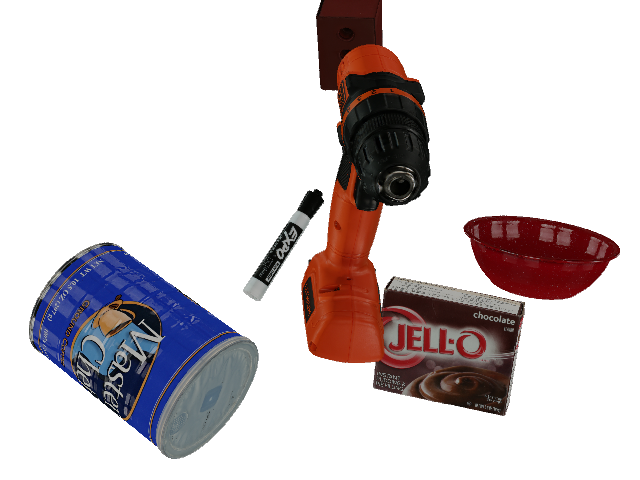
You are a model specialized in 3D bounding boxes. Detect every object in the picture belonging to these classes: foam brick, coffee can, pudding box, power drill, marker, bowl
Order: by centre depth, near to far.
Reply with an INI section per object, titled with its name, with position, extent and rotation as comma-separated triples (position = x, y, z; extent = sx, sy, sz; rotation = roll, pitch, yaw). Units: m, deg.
[power drill]
position = 0.030, -0.016, 0.694
extent = 0.057, 0.188, 0.184
rotation = 8, 29, -6
[coffee can]
position = -0.132, 0.080, 0.798
extent = 0.140, 0.103, 0.102
rotation = 33, 14, 23
[pudding box]
position = 0.103, 0.084, 0.865
extent = 0.113, 0.090, 0.039
rotation = 10, 22, 12
[foam brick]
position = 0.027, -0.176, 0.938
extent = 0.053, 0.078, 0.051
rotation = 3, 44, 9
[marker]
position = -0.033, 0.003, 1.003
extent = 0.020, 0.121, 0.020
rotation = 30, -15, 9
[bowl]
position = 0.227, 0.021, 1.118
extent = 0.162, 0.055, 0.162
rotation = 5, 17, -2
